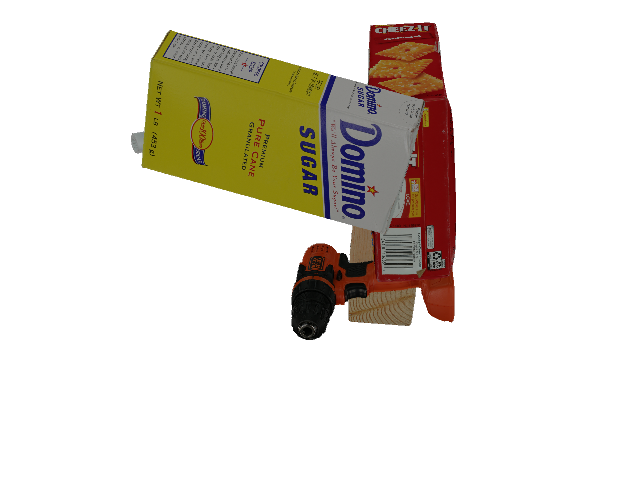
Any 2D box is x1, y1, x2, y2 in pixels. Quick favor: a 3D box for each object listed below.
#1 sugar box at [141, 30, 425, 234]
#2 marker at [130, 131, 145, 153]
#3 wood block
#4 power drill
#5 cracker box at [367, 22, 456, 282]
[{"bbox_3d":[-0.027,-0.070,0.712,0.176,0.093,0.048,17,43,4],"label":"sugar box"},{"bbox_3d":[-0.119,-0.103,1.009,0.120,0.020,0.020,-15,7,-26],"label":"marker"},{"bbox_3d":[0.089,0.034,1.555,0.091,0.090,0.206,4,25,0],"label":"wood block"},{"bbox_3d":[0.061,0.058,1.239,0.187,0.057,0.184,1,28,5],"label":"power drill"},{"bbox_3d":[0.080,-0.086,0.948,0.072,0.164,0.213,-2,27,5],"label":"cracker box"}]
